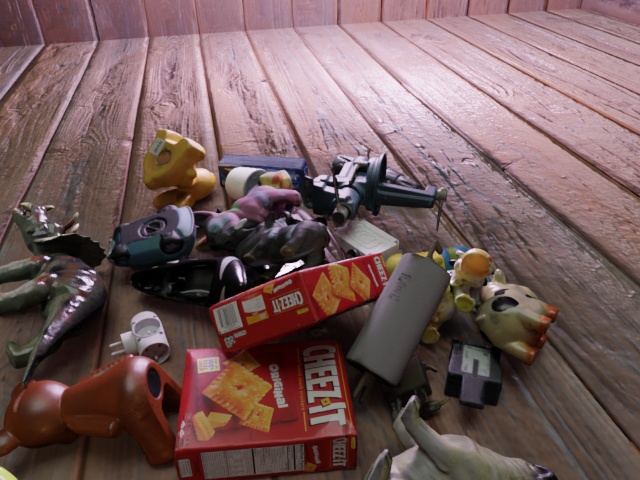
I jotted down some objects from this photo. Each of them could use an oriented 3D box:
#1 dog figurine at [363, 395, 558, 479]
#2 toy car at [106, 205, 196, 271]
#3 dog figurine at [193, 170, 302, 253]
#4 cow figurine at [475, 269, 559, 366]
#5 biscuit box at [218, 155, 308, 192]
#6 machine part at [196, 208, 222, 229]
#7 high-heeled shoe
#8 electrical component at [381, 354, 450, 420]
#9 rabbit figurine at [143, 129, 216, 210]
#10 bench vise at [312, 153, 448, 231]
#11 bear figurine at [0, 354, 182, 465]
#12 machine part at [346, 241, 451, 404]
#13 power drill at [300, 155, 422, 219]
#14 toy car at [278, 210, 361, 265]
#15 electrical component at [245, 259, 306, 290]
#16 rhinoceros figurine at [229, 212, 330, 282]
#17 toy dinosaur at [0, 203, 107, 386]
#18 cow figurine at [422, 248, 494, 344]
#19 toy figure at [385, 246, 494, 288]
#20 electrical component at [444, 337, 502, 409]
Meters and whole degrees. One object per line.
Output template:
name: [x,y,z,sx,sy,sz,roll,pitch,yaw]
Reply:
dog figurine: [0.143,0.282,0.568,0.191,0.121,0.172,30,76,14]
toy car: [-0.289,0.014,0.959,0.162,0.102,0.109,-20,40,-2]
dog figurine: [-0.147,-0.050,1.053,0.219,0.108,0.192,-13,36,-13]
cow figurine: [0.280,0.107,0.797,0.127,0.085,0.195,27,17,24]
biscuit box: [-0.131,-0.156,1.249,0.203,0.059,0.063,4,32,9]
machine part: [-0.257,-0.030,1.086,0.139,0.039,0.084,-15,31,-17]
high-heeled shoe: [-0.208,0.063,0.837,0.145,0.086,0.249,8,-9,-25]
electrical component: [0.125,0.199,0.730,0.078,0.045,0.102,-30,31,7]
rabbit figurine: [-0.288,-0.130,1.151,0.122,0.173,0.162,16,82,26]
bench vise: [0.113,-0.089,0.997,0.241,0.128,0.224,9,22,12]
bear figurine: [-0.285,0.220,0.668,0.196,0.131,0.120,-21,33,4]
machine part: [0.107,0.106,0.722,0.079,0.079,0.243,23,73,31]
power drill: [0.076,-0.118,1.170,0.207,0.085,0.232,-28,41,-29]
toy car: [-0.002,-0.003,0.931,0.089,0.053,0.202,12,19,-31]
electrical component: [-0.077,0.050,0.943,0.134,0.058,0.115,-25,39,-32]
rhinoceros figurine: [-0.074,0.004,0.860,0.190,0.073,0.112,-3,53,39]
toy dinosaur: [-0.407,0.080,0.842,0.192,0.131,0.405,-24,40,-28]
cow figurine: [0.202,0.072,0.810,0.068,0.167,0.098,42,28,7]
toy figure: [0.197,0.054,0.910,0.180,0.082,0.089,-13,16,-4]
electrical component: [0.210,0.191,0.730,0.075,0.047,0.119,7,35,12]
